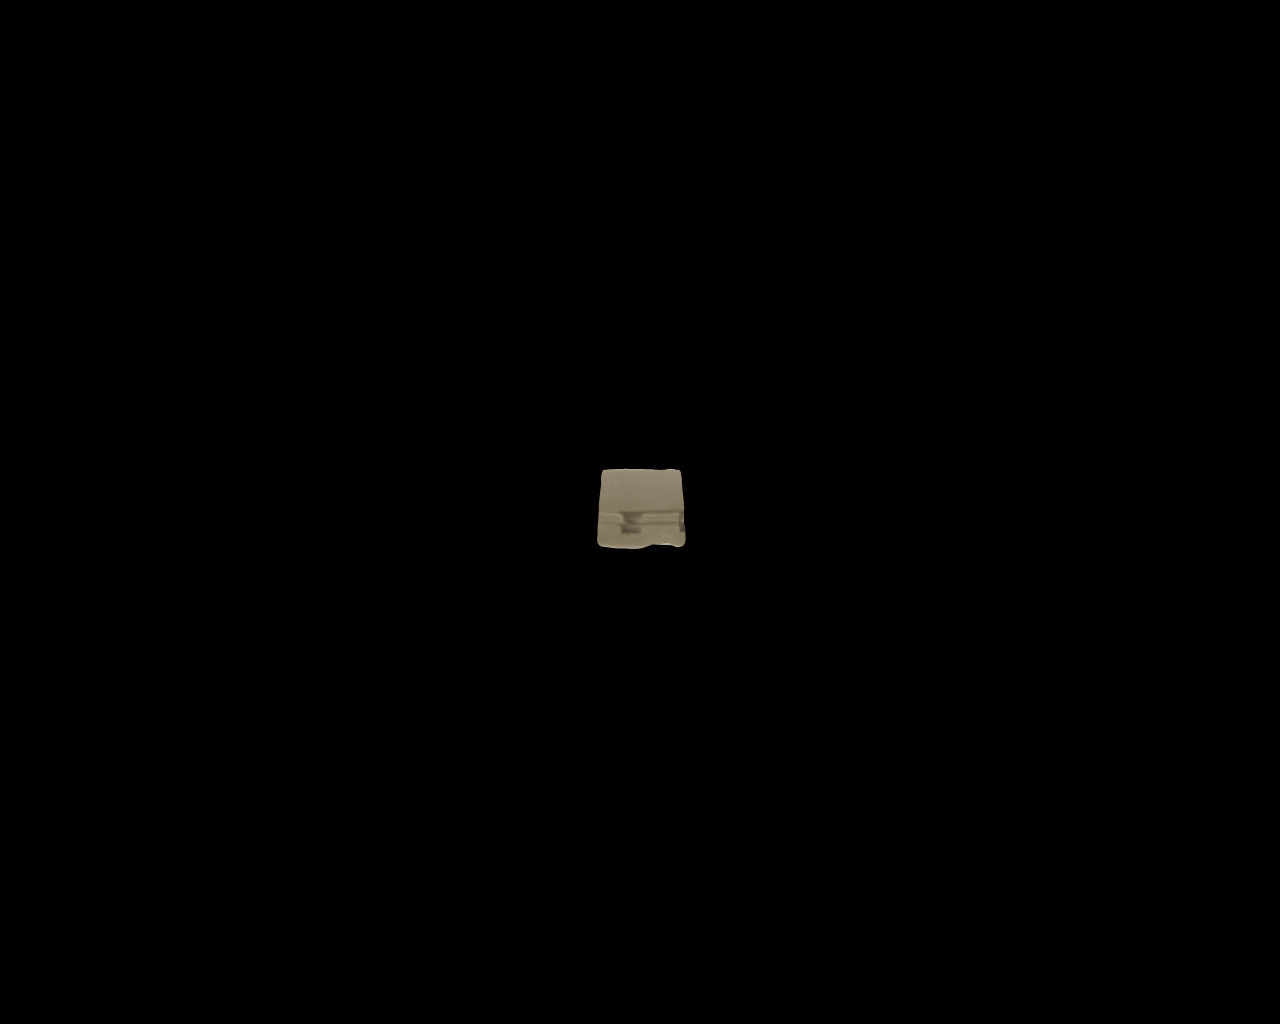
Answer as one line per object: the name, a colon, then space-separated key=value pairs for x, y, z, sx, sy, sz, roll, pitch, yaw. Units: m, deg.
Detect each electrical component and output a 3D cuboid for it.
electrical component: x=0.001 y=-0.003 z=0.650 sx=0.055 sy=0.047 sz=0.055 roll=0 pitch=0 yaw=0
